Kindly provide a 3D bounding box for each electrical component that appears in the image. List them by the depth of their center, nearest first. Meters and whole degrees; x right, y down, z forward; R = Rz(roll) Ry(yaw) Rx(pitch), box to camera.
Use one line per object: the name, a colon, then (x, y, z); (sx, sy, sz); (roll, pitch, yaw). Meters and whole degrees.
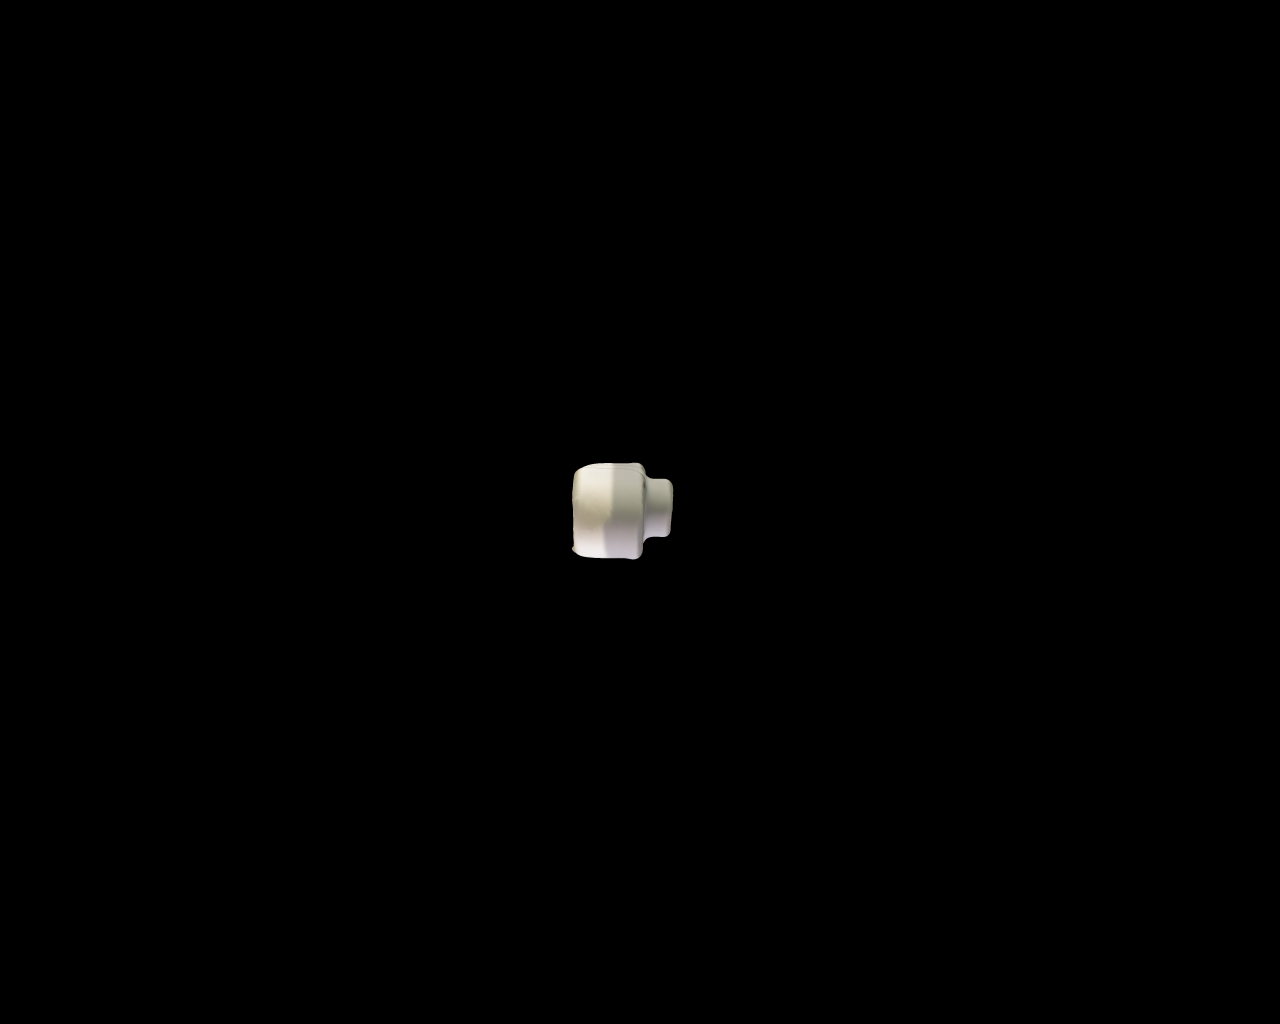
electrical component: (0.001, -0.003, 0.650); (0.074, 0.052, 0.138); (0, 5, 0)
